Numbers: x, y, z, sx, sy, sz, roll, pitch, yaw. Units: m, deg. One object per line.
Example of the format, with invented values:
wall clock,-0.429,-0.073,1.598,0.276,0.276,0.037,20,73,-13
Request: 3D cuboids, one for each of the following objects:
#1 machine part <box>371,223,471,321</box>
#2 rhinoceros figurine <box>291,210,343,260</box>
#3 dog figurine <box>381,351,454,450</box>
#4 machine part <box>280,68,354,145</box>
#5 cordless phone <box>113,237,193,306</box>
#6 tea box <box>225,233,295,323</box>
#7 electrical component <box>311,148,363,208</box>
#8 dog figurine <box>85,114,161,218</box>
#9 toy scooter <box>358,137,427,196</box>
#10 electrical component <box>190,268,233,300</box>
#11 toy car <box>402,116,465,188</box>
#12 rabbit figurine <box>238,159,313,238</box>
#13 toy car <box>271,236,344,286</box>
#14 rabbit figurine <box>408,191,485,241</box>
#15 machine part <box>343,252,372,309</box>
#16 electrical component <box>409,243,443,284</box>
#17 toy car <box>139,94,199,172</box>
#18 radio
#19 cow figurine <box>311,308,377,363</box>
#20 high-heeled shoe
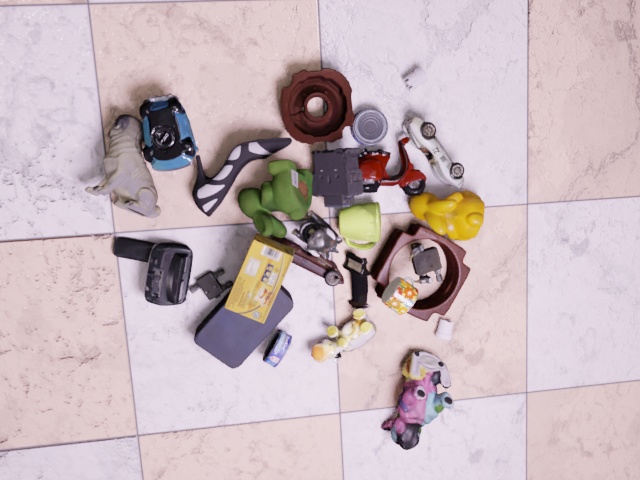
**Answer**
machine part,0.238,0.075,1.292,0.201,0.087,0.201,27,94,-8
rhinoceros figurine,-0.002,-0.004,1.204,0.073,0.190,0.112,-45,82,4
dog figurine,0.231,0.406,1.338,0.108,0.192,0.219,15,131,-12
machine part,-0.007,-0.301,1.222,0.179,0.056,0.179,-1,99,-6
cordless phone,-0.392,0.070,1.229,0.184,0.089,0.146,11,98,3
tea box,-0.131,0.083,1.175,0.098,0.068,0.169,25,102,-7
electrical component,0.038,-0.141,1.219,0.058,0.115,0.134,-12,100,-46
dog figurine,-0.401,-0.161,1.182,0.172,0.121,0.190,34,74,-43
toy scooter,0.157,-0.174,1.247,0.184,0.075,0.135,3,90,2
electrical component,-0.258,0.109,1.269,0.094,0.021,0.063,-31,101,-2
toy car,0.269,-0.202,1.260,0.056,0.073,0.201,-39,101,-4
rabbit figurine,-0.105,-0.084,1.210,0.170,0.121,0.159,-13,80,29
toy car,-0.029,0.045,1.253,0.202,0.089,0.053,26,98,-9
rabbit figurine,0.289,-0.060,1.259,0.173,0.162,0.121,19,108,8
machine part,0.091,0.099,1.289,0.039,0.084,0.138,-18,112,-35
electrical component,0.239,0.054,1.223,0.078,0.045,0.102,-11,99,-4
toy car,-0.328,-0.228,1.169,0.109,0.103,0.161,-12,94,-1
radio,-0.176,0.181,1.265,0.131,0.073,0.229,42,93,-11
cow figurine,0.059,0.243,1.302,0.167,0.098,0.068,-33,58,1
high-heeled shoe,-0.172,-0.144,1.214,0.249,0.086,0.145,-13,102,1
